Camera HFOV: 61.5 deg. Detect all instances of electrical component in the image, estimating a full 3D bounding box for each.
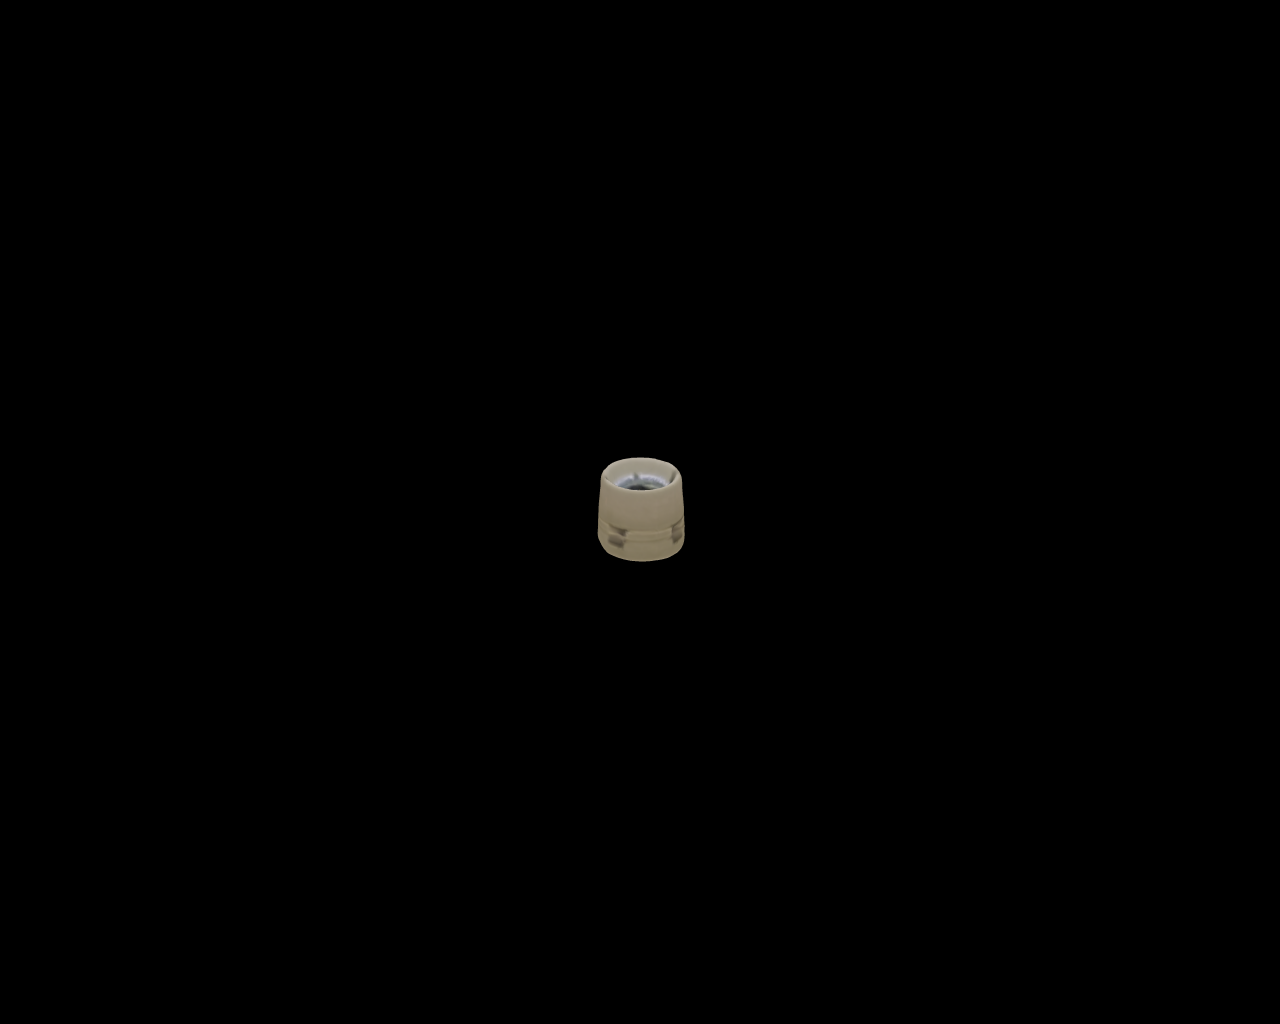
[{"bbox_3d":[0.001,-0.003,0.650,0.055,0.047,0.055,0,28,0],"label":"electrical component"}]
